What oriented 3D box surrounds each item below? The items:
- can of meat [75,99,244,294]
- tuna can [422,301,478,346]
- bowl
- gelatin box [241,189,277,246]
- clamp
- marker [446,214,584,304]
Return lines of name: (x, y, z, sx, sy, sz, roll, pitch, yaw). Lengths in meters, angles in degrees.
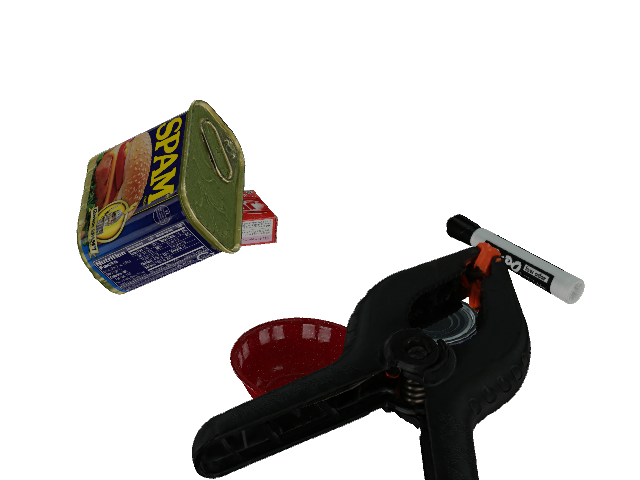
can of meat: (-0.097, -0.025, 0.647, 0.084, 0.102, 0.057, -23, -47, 22)
tuna can: (0.106, 0.087, 0.986, 0.086, 0.034, 0.086, -5, 28, 2)
bowl: (-0.017, 0.149, 1.158, 0.162, 0.055, 0.162, 3, 29, -2)
gelatin box: (-0.093, -0.020, 1.016, 0.089, 0.030, 0.073, -7, 25, -19)
clamp: (0.045, 0.065, 0.437, 0.120, 0.039, 0.171, 32, 52, 22)
marker: (0.135, 0.011, 0.763, 0.020, 0.020, 0.121, 0, 24, -43)
